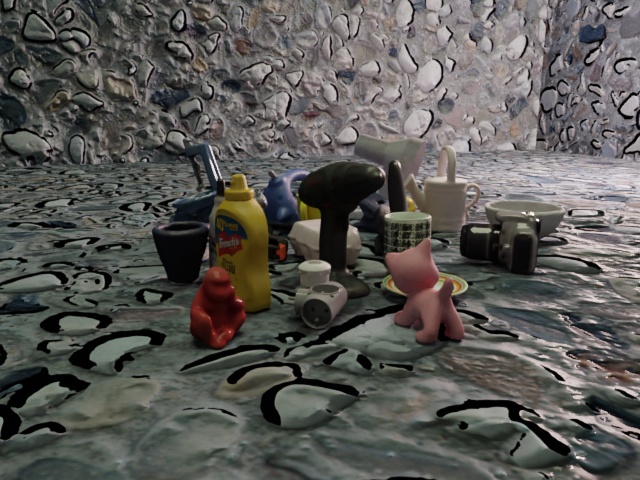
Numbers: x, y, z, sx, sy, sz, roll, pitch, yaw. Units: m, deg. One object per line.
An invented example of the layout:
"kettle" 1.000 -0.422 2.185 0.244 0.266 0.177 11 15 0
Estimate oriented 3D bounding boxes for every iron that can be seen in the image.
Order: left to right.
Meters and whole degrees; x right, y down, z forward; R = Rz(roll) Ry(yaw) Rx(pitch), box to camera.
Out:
"iron" -0.047 -0.111 1.402 0.118 0.141 0.259 10 17 35

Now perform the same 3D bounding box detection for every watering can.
"watering can" 0.284 -0.121 1.328 0.173 0.194 0.100 -6 15 -23

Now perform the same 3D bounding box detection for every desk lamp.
"desk lamp" 0.161 -0.158 1.442 0.202 0.213 0.118 5 15 19

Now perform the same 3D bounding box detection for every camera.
"camera" 0.333 -0.007 1.056 0.136 0.101 0.143 5 15 20

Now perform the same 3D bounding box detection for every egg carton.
"egg carton" 0.010 0.004 1.078 0.107 0.069 0.150 -7 15 -26

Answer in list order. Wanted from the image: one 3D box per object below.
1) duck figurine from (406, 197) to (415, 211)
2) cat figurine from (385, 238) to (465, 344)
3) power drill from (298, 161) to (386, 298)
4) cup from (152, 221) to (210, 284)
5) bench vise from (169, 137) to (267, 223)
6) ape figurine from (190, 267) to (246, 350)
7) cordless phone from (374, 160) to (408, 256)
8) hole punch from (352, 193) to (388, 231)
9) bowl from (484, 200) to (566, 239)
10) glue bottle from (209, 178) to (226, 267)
"duck figurine" 0.194 -0.054 1.284 0.077 0.086 0.105 11 17 38
"cat figurine" 0.135 0.059 0.747 0.067 0.118 0.127 -6 15 -21
"power drill" 0.032 -0.022 0.886 0.076 0.208 0.228 -7 15 -25
"cup" -0.219 0.020 0.956 0.118 0.095 0.091 -13 19 -42
"bench vise" -0.221 -0.110 1.229 0.207 0.220 0.121 -3 14 -12
"ape figurine" -0.130 0.079 0.717 0.078 0.092 0.075 -9 16 -32
"cordless phone" 0.154 -0.069 1.134 0.094 0.185 0.147 0 14 1
"hole punch" 0.134 -0.071 1.341 0.100 0.091 0.109 8 16 29
"bowl" 0.439 -0.038 1.241 0.167 0.075 0.167 0 14 0
"glue bottle" -0.158 -0.014 0.930 0.037 0.173 0.077 -8 16 -30
